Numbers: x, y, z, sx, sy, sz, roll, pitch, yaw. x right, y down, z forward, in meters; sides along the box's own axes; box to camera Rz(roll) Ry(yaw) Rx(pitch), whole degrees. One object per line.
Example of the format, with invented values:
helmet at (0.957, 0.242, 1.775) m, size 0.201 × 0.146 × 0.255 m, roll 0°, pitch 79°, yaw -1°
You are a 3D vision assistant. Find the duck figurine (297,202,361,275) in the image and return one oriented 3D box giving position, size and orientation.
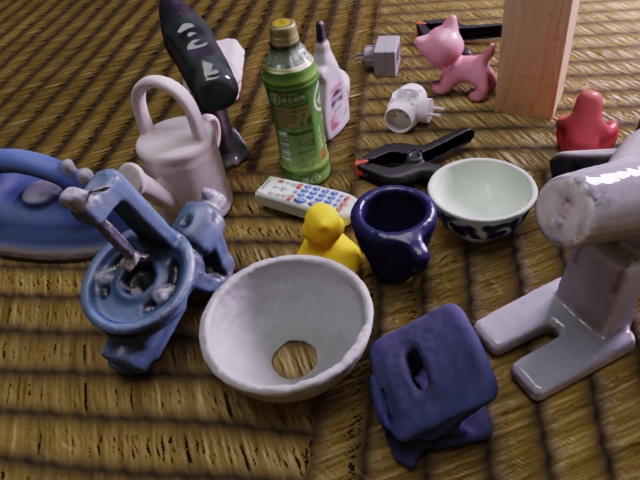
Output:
duck figurine at (0.006, 0.002, 0.648) m, size 0.077 × 0.086 × 0.104 m, roll -10°, pitch 43°, yaw -1°

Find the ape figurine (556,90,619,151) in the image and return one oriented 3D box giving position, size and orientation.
ape figurine at (0.352, -0.155, 0.755) m, size 0.077 × 0.092 × 0.076 m, roll 26°, pitch 53°, yaw 32°

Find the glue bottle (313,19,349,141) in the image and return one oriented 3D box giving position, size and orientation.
glue bottle at (0.008, -0.236, 0.839) m, size 0.037 × 0.173 × 0.078 m, roll 14°, pitch 47°, yaw 24°

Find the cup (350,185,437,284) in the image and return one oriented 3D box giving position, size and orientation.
cup at (0.087, 0.009, 0.620) m, size 0.092 × 0.095 × 0.117 m, roll -19°, pitch 43°, yaw -11°

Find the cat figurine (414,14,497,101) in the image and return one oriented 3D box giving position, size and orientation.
cat figurine at (0.216, -0.293, 0.907) m, size 0.127 × 0.118 × 0.067 m, roll 17°, pitch 48°, yaw 25°

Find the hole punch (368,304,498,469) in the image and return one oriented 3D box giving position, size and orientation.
hole punch at (0.094, 0.123, 0.499) m, size 0.101 × 0.091 × 0.108 m, roll -12°, pitch 43°, yaw -3°

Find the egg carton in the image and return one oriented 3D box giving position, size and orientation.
egg carton at (-0.188, -0.303, 1.021) m, size 0.107 × 0.069 × 0.150 m, roll -7°, pitch 43°, yaw 2°

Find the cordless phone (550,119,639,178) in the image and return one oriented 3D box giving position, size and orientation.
cordless phone at (0.351, -0.125, 0.654) m, size 0.147 × 0.185 × 0.094 m, roll -3°, pitch 43°, yaw 6°

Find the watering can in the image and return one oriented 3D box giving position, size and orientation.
watering can at (-0.180, -0.111, 0.720) m, size 0.101 × 0.194 × 0.173 m, roll -3°, pitch 43°, yaw 7°

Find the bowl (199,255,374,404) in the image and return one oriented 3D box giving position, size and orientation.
bowl at (-0.028, 0.096, 0.561) m, size 0.167 × 0.075 × 0.167 m, roll -5°, pitch 43°, yaw 5°

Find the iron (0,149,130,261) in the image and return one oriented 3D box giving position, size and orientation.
iron at (-0.347, -0.059, 0.732) m, size 0.257 × 0.142 × 0.119 m, roll 4°, pitch 44°, yaw 14°

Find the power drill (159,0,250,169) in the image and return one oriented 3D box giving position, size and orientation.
power drill at (-0.168, -0.217, 0.823) m, size 0.076 × 0.209 × 0.229 m, roll -22°, pitch 44°, yaw -14°

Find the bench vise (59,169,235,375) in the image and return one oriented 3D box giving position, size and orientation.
bench vise at (-0.178, -0.001, 0.582) m, size 0.121 × 0.220 × 0.207 m, roll 0°, pitch 43°, yaw 10°

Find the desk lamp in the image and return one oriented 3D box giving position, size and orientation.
desk lamp at (0.253, 0.011, 0.502) m, size 0.203 × 0.214 × 0.117 m, roll -24°, pitch 45°, yaw -16°
